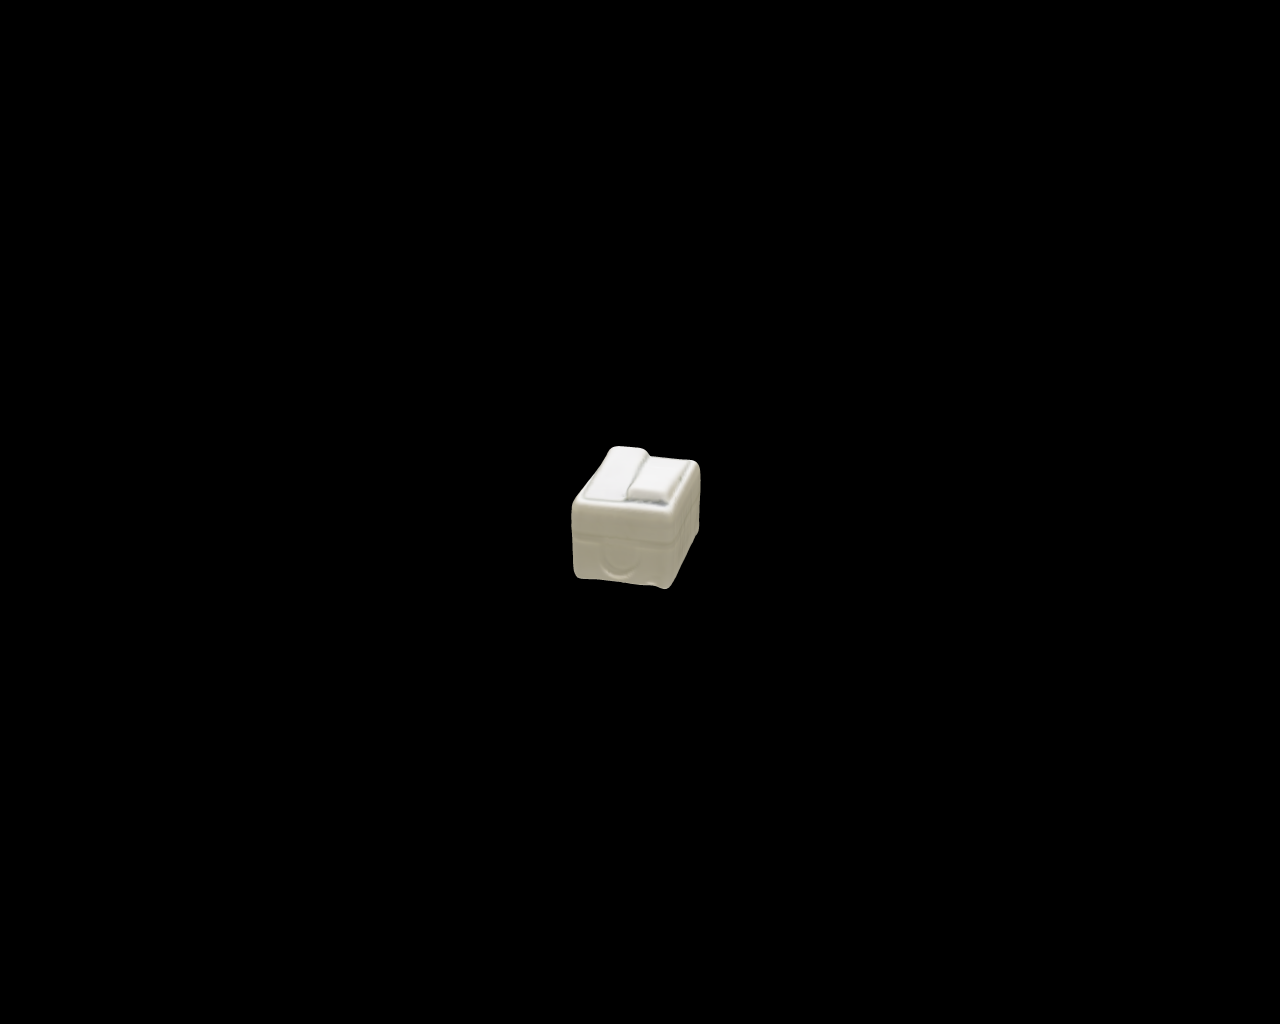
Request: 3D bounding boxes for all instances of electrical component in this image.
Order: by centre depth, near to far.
[{"bbox_3d":[0.001,-0.003,0.650,0.062,0.061,0.096,7,27,14],"label":"electrical component"}]
